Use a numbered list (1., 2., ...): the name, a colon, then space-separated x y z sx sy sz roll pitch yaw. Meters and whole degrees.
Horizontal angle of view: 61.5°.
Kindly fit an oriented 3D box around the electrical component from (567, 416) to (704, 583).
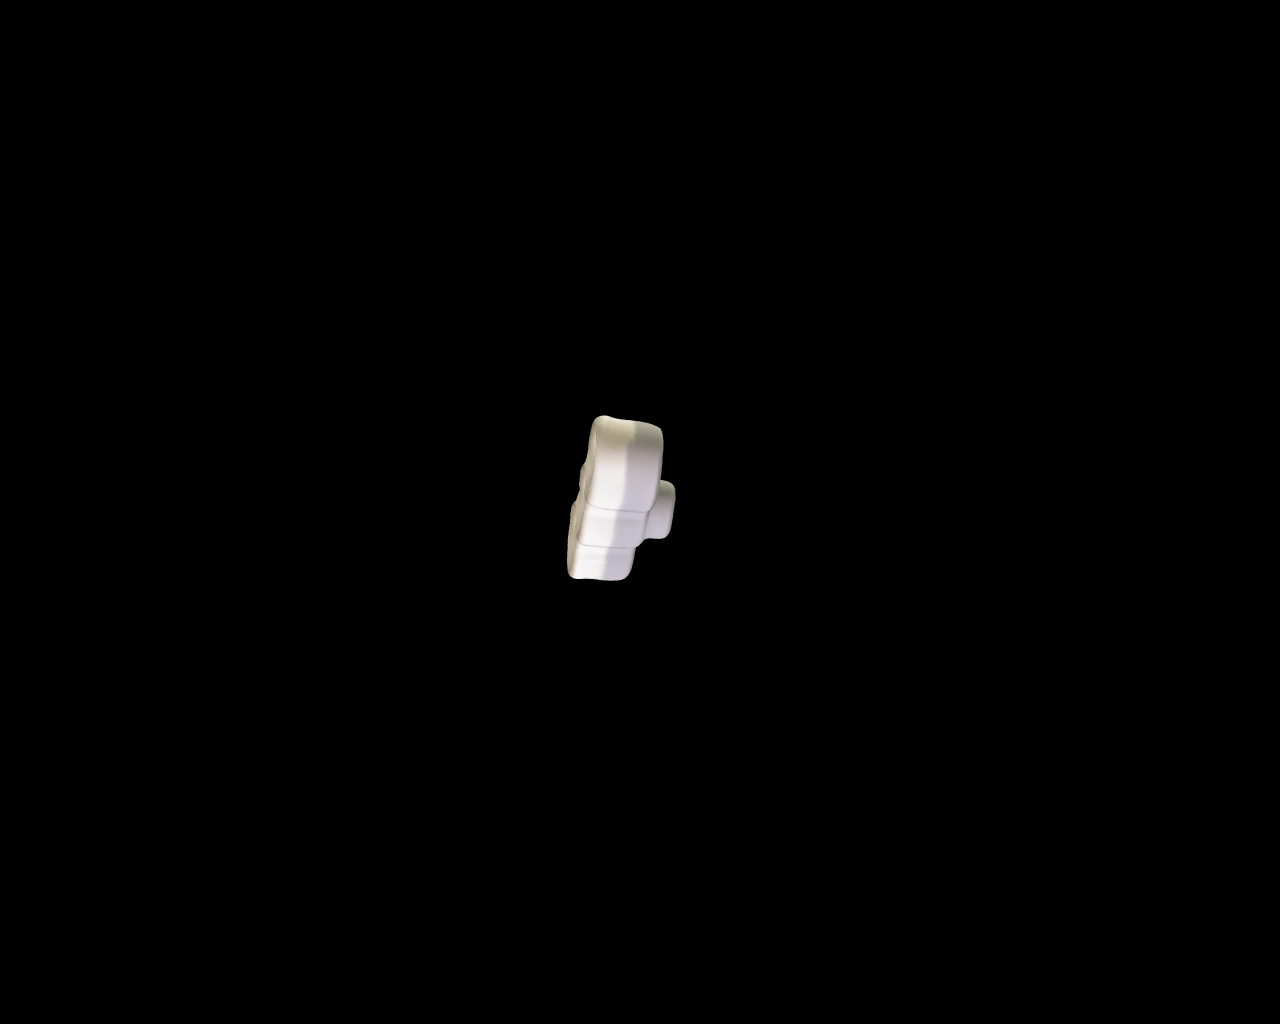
1. electrical component: 0.001 -0.003 0.650 0.074 0.052 0.138 6 -32 -9
